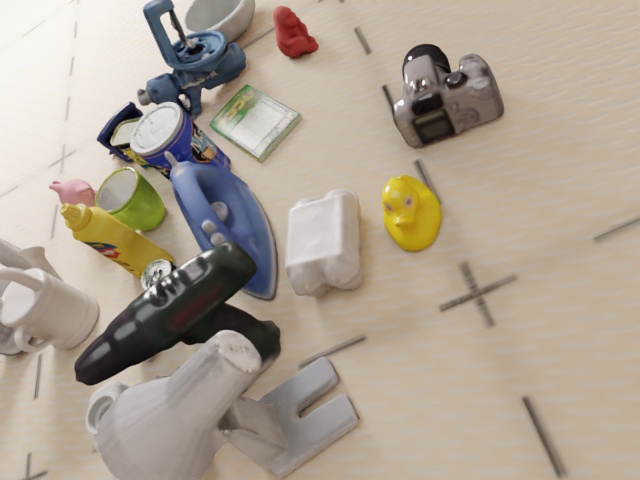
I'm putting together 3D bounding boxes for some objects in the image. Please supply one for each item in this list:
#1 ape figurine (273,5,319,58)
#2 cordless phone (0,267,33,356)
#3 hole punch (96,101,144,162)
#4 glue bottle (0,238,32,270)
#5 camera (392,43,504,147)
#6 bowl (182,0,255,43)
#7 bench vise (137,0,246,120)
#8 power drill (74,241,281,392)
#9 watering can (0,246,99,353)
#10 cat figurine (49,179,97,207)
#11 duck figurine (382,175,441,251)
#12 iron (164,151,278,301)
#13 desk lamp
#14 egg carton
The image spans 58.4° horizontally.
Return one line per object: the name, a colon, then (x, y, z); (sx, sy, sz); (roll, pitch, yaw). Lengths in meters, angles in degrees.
ape figurine: (-0.053, -0.382, 1.037); (0.076, 0.092, 0.078); (-5, 59, 28)
cordless phone: (-0.566, 0.104, 0.974); (0.093, 0.186, 0.148); (5, 64, 33)
hole punch: (-0.399, -0.224, 1.143); (0.100, 0.091, 0.109); (32, 80, 40)
glue bottle: (-0.597, 0.014, 1.056); (0.077, 0.174, 0.037); (27, 78, 39)
camera: (0.167, -0.223, 0.801); (0.143, 0.101, 0.136); (-18, 54, 21)
bowl: (-0.195, -0.459, 1.180); (0.167, 0.075, 0.167); (-15, 55, 22)
bench vise: (-0.260, -0.332, 1.043); (0.121, 0.220, 0.207); (32, 80, 40)
power drill: (-0.148, 0.116, 0.704); (0.230, 0.209, 0.075); (-47, 49, -3)
watering can: (-0.464, 0.091, 0.915); (0.101, 0.195, 0.172); (-39, 49, 4)
cat figurine: (-0.455, -0.082, 1.069); (0.127, 0.118, 0.067); (26, 77, 39)
duck figurine: (0.108, -0.048, 0.736); (0.077, 0.086, 0.104); (-16, 54, 21)
iron: (-0.151, -0.029, 0.841); (0.118, 0.142, 0.257); (-39, 49, 4)
desk lamp: (-0.097, 0.187, 0.626); (0.203, 0.214, 0.117); (-37, 50, 5)
egg carton: (0.007, 0.003, 0.775); (0.107, 0.070, 0.150); (-15, 55, 22)
